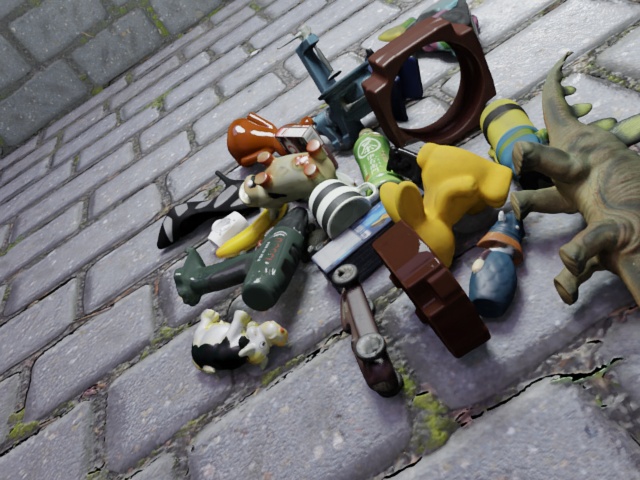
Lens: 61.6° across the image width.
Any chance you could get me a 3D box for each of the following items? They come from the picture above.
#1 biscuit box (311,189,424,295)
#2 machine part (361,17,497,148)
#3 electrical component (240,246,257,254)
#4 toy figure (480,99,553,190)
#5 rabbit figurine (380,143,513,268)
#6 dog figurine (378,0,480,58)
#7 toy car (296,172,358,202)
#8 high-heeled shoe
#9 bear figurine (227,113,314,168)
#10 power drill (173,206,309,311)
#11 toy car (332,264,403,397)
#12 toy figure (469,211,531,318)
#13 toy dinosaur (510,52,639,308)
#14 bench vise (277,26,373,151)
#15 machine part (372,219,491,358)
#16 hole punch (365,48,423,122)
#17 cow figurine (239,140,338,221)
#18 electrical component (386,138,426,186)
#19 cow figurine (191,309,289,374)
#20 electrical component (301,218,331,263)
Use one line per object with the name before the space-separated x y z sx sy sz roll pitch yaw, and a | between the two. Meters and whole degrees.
biscuit box | 0.087 -0.004 0.846 0.203 0.062 0.059 -38 36 -6
machine part | 0.189 -0.265 0.942 0.201 0.201 0.087 -33 33 2
electrical component | -0.132 0.051 0.988 0.063 0.021 0.094 -19 40 21
toy figure | 0.303 -0.149 0.820 0.082 0.089 0.180 -16 37 12
rabbit figurine | 0.169 -0.041 0.758 0.173 0.162 0.122 -69 16 -2
dog figurine | 0.241 -0.454 1.203 0.219 0.108 0.191 -17 42 29
toy car | -0.003 -0.101 1.030 0.073 0.056 0.202 -45 38 -14
high-heeled shoe | -0.239 -0.039 1.158 0.145 0.086 0.248 44 99 23
bear figurine | -0.106 -0.225 1.221 0.196 0.120 0.132 3 1 7
power drill | -0.125 0.034 0.895 0.207 0.085 0.232 -8 35 12
toy car | 0.056 0.115 0.711 0.053 0.089 0.202 -26 38 5
toy figure | 0.231 0.026 0.698 0.058 0.064 0.154 -4 45 37
toy dinosaur | 0.341 -0.077 0.664 0.199 0.105 0.471 -11 57 2
bench vise | 0.022 -0.307 1.073 0.129 0.240 0.224 -41 11 -26
machine part | 0.131 0.060 0.654 0.056 0.179 0.179 -36 36 2
hole punch | 0.140 -0.311 1.101 0.116 0.142 0.092 10 58 29
cow figurine | -0.061 -0.101 0.963 0.195 0.127 0.085 -11 59 26
electrical component | 0.174 -0.133 0.891 0.119 0.047 0.075 -22 43 -39
cow figurine | -0.128 0.161 0.821 0.167 0.068 0.098 -4 52 40
electrical component | -0.003 -0.002 0.927 0.078 0.045 0.102 -9 43 28
